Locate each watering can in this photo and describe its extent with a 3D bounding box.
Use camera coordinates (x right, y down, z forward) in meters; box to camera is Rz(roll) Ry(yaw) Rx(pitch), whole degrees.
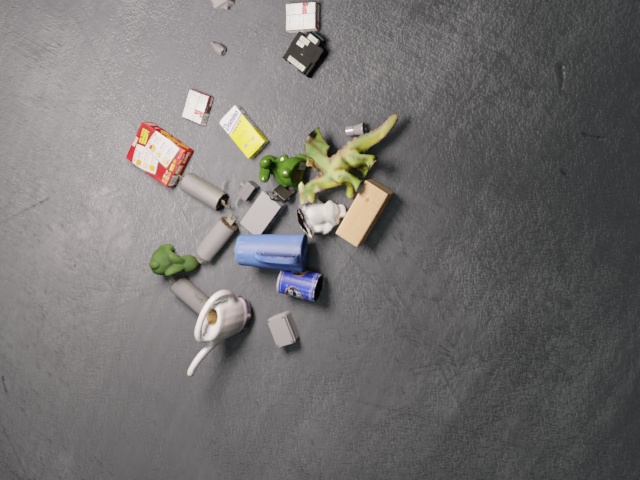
[{"bbox_3d":[-0.371,0.328,1.883,0.105,0.225,0.343,31,110,33],"label":"watering can"}]

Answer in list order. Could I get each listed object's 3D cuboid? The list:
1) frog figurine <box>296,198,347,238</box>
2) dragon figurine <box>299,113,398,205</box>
[{"bbox_3d":[0.005,-0.089,1.775,0.160,0.121,0.138,-26,79,-15],"label":"frog figurine"},{"bbox_3d":[0.059,-0.280,1.690,0.243,0.123,0.407,30,102,5],"label":"dragon figurine"}]
